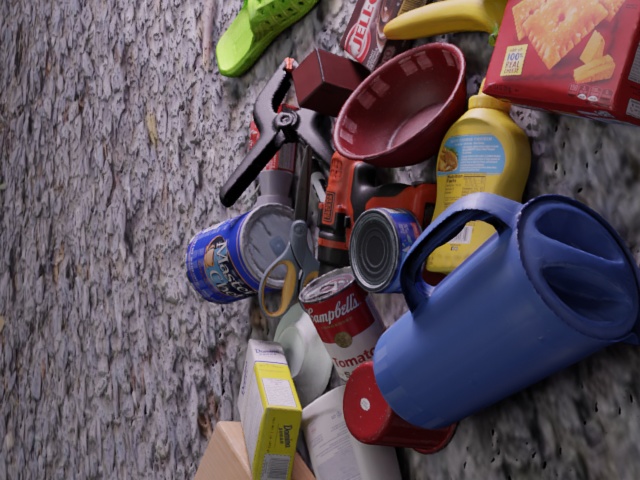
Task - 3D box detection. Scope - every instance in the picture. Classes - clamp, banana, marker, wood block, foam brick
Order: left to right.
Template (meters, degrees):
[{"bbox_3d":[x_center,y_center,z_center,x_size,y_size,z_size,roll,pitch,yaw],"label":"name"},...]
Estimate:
[{"bbox_3d":[-0.054,0.302,1.194,0.206,0.090,0.091,46,118,50],"label":"wood block"},{"bbox_3d":[-0.047,-0.130,1.291,0.164,0.036,0.210,-12,57,8],"label":"clamp"},{"bbox_3d":[0.005,-0.054,1.269,0.020,0.020,0.121,-53,42,33],"label":"marker"},{"bbox_3d":[0.016,-0.179,1.237,0.053,0.078,0.051,-39,50,41],"label":"foam brick"},{"bbox_3d":[0.140,-0.225,1.084,0.198,0.069,0.037,20,130,60],"label":"banana"}]

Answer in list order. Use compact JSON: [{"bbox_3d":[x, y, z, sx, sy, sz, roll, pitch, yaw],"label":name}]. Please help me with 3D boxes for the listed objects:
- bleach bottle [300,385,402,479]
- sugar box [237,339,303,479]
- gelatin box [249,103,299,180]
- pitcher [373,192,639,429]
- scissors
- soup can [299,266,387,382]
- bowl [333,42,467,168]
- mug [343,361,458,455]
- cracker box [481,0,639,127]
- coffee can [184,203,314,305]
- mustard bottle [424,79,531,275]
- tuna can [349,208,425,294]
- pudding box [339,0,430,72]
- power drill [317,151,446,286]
[{"bbox_3d":[0.046,0.279,1.083,0.103,0.067,0.251,-42,51,42],"label":"bleach bottle"},{"bbox_3d":[-0.058,0.188,1.188,0.176,0.048,0.093,-111,30,-70],"label":"sugar box"},{"bbox_3d":[-0.062,-0.126,1.375,0.073,0.030,0.089,-9,74,54],"label":"gelatin box"},{"bbox_3d":[0.144,0.068,0.928,0.243,0.144,0.149,-43,56,46],"label":"pitcher"},{"bbox_3d":[-0.008,0.002,1.225,0.016,0.096,0.202,-136,68,-83],"label":"scissors"},{"bbox_3d":[0.030,0.088,1.106,0.069,0.068,0.102,-1,120,55],"label":"soup can"},{"bbox_3d":[0.093,-0.127,1.098,0.162,0.055,0.162,-29,35,23],"label":"bowl"},{"bbox_3d":[0.077,0.151,1.054,0.093,0.081,0.117,-14,70,53],"label":"mug"},{"bbox_3d":[0.242,-0.214,0.925,0.164,0.072,0.214,23,99,55],"label":"cracker box"},{"bbox_3d":[-0.088,0.019,1.310,0.141,0.102,0.103,-18,66,52],"label":"coffee can"},{"bbox_3d":[0.154,-0.061,1.020,0.096,0.058,0.191,1,82,48],"label":"mustard bottle"},{"bbox_3d":[0.065,0.011,1.051,0.086,0.033,0.086,-2,88,57],"label":"tuna can"},{"bbox_3d":[0.073,-0.251,1.207,0.090,0.039,0.114,49,121,50],"label":"pudding box"},{"bbox_3d":[0.061,-0.001,1.139,0.188,0.057,0.184,14,100,55],"label":"power drill"}]
